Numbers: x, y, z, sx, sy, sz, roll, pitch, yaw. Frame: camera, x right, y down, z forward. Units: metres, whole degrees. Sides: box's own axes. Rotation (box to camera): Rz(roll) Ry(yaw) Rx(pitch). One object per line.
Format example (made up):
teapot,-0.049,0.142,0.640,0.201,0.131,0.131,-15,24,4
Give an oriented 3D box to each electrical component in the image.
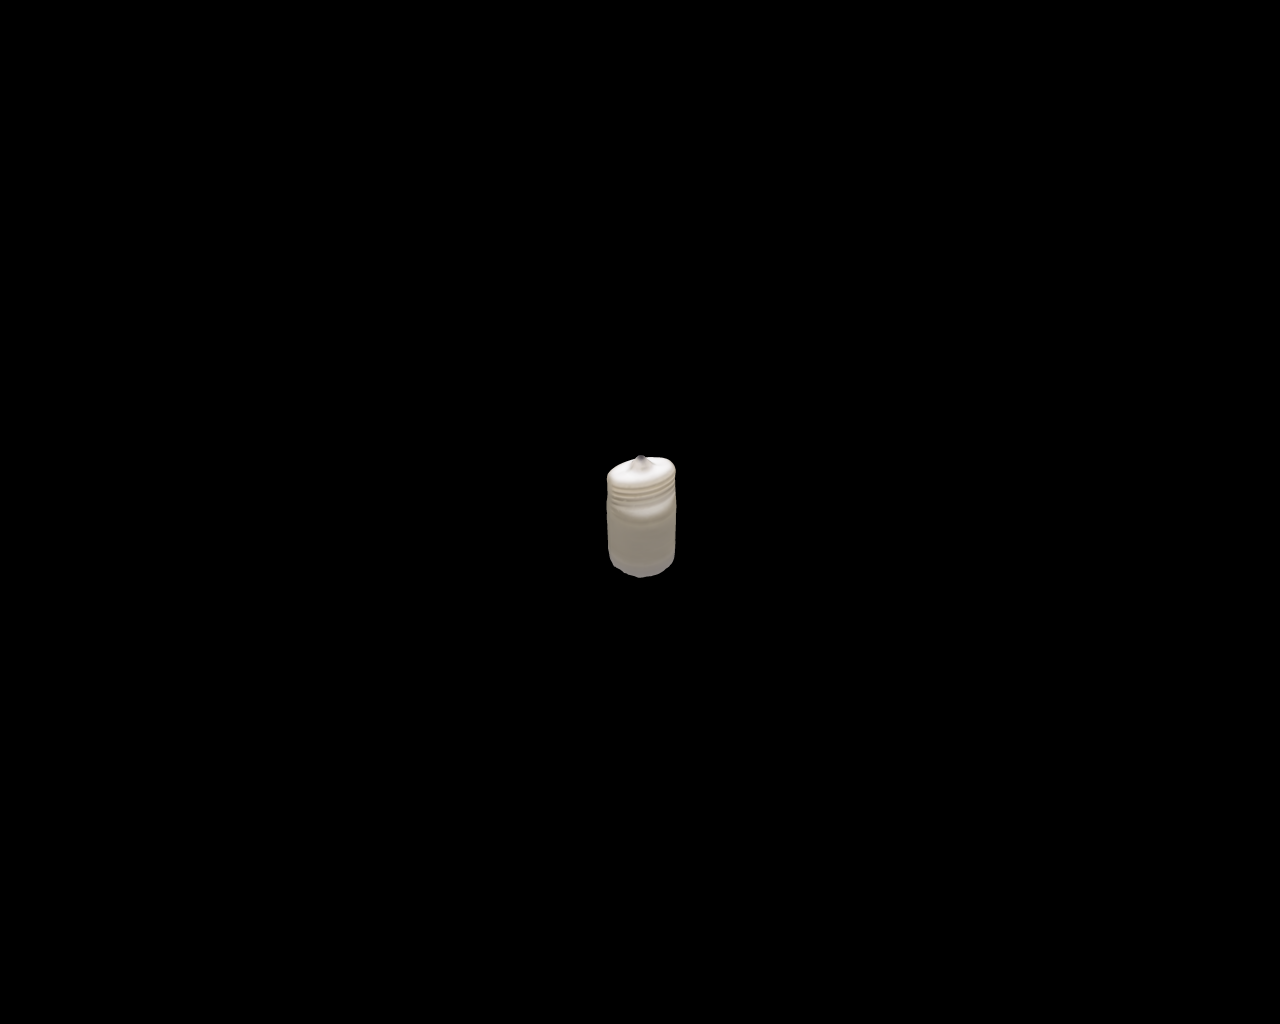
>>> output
electrical component,0.001,-0.003,0.650,0.043,0.080,0.043,0,40,0
